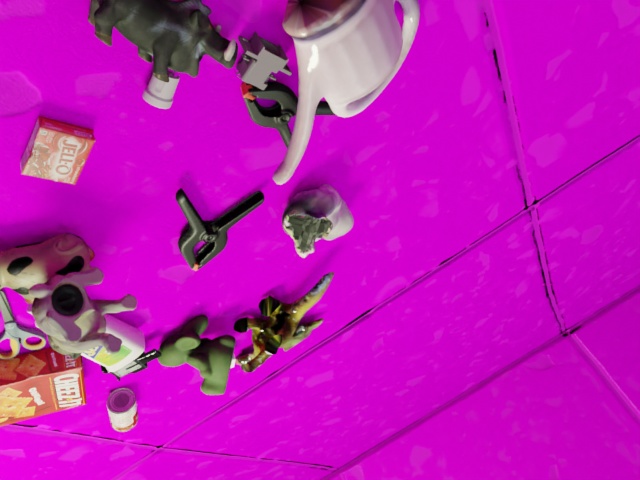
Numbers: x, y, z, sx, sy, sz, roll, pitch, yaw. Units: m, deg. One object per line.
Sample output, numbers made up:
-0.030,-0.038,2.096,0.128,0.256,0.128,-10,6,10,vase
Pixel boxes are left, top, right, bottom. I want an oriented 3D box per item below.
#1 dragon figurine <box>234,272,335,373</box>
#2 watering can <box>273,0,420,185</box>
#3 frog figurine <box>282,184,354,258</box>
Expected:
-0.075,0.214,1.298,0.407,0.124,0.242,-37,161,15,dragon figurine
0.018,-0.250,0.735,0.349,0.105,0.220,-49,144,-6,watering can
0.003,-0.052,1.025,0.162,0.123,0.134,-42,155,-53,frog figurine
